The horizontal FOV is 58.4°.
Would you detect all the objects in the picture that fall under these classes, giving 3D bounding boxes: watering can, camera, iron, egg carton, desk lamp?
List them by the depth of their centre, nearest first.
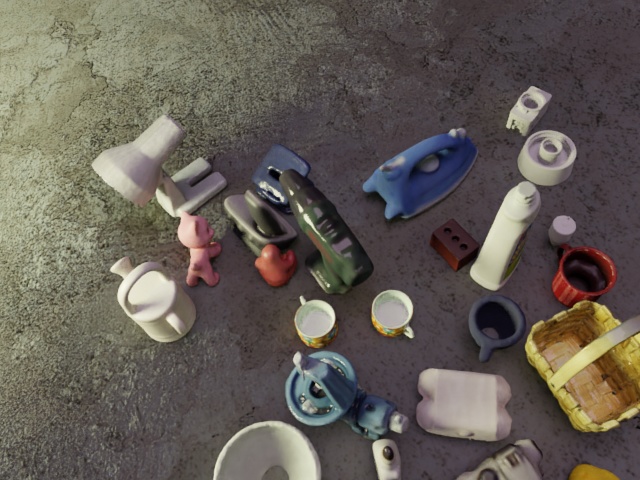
[{"bbox_3d":[0.289,0.383,0.842,0.143,0.101,0.136,-28,62,-9],"label":"camera"},{"bbox_3d":[0.232,0.267,0.929,0.150,0.069,0.107,3,62,8],"label":"egg carton"},{"bbox_3d":[-0.299,0.098,1.004,0.172,0.194,0.101,17,64,15],"label":"watering can"},{"bbox_3d":[0.213,-0.155,1.120,0.258,0.141,0.118,-31,63,-11],"label":"iron"},{"bbox_3d":[-0.312,-0.137,1.123,0.203,0.214,0.117,-41,65,-15],"label":"desk lamp"}]

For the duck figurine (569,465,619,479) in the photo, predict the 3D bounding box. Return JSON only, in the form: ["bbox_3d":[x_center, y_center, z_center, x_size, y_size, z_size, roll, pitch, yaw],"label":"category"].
[{"bbox_3d":[0.423,0.374,0.841,0.077,0.086,0.104,-42,65,-16],"label":"duck figurine"}]

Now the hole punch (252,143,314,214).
[{"bbox_3d":[-0.076,-0.124,1.162,0.108,0.091,0.101,36,70,22],"label":"hole punch"}]

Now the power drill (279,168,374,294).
[{"bbox_3d":[0.009,0.004,1.016,0.076,0.209,0.229,-34,63,-12],"label":"power drill"}]

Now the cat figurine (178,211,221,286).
[{"bbox_3d":[-0.234,0.011,1.089,0.067,0.118,0.127,-6,61,3],"label":"cat figurine"}]

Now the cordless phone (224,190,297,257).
[{"bbox_3d":[-0.123,-0.058,1.077,0.147,0.185,0.094,39,72,23],"label":"cordless phone"}]

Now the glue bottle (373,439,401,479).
[{"bbox_3d":[0.101,0.328,0.849,0.037,0.173,0.078,-11,61,0],"label":"glue bottle"}]

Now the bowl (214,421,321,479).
[{"bbox_3d":[-0.077,0.376,0.898,0.167,0.075,0.167,-2,61,5],"label":"bowl"}]

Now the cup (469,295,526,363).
[{"bbox_3d":[0.288,0.162,0.966,0.091,0.095,0.118,20,65,16],"label":"cup"}]

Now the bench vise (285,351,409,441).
[{"bbox_3d":[0.037,0.227,0.885,0.207,0.220,0.121,4,62,8],"label":"bench vise"}]

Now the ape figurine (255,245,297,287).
[{"bbox_3d":[-0.085,0.040,1.072,0.077,0.092,0.076,4,62,8],"label":"ape figurine"}]
